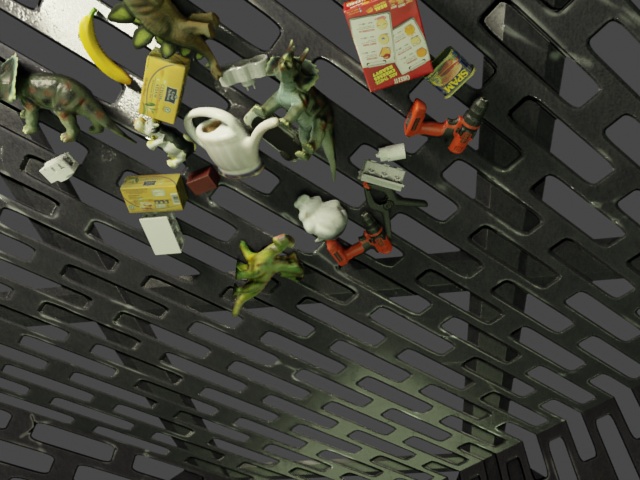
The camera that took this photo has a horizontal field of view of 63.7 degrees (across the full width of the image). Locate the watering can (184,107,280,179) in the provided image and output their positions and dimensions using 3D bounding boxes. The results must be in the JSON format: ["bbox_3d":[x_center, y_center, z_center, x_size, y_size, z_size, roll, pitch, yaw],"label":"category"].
[{"bbox_3d":[-0.214,-0.253,1.356,0.349,0.106,0.219,13,148,33],"label":"watering can"}]

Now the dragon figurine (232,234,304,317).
[{"bbox_3d":[-0.171,0.122,1.741,0.243,0.125,0.400,2,133,-11],"label":"dragon figurine"}]

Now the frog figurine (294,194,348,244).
[{"bbox_3d":[0.005,-0.078,1.554,0.138,0.124,0.157,-38,116,-10],"label":"frog figurine"}]
